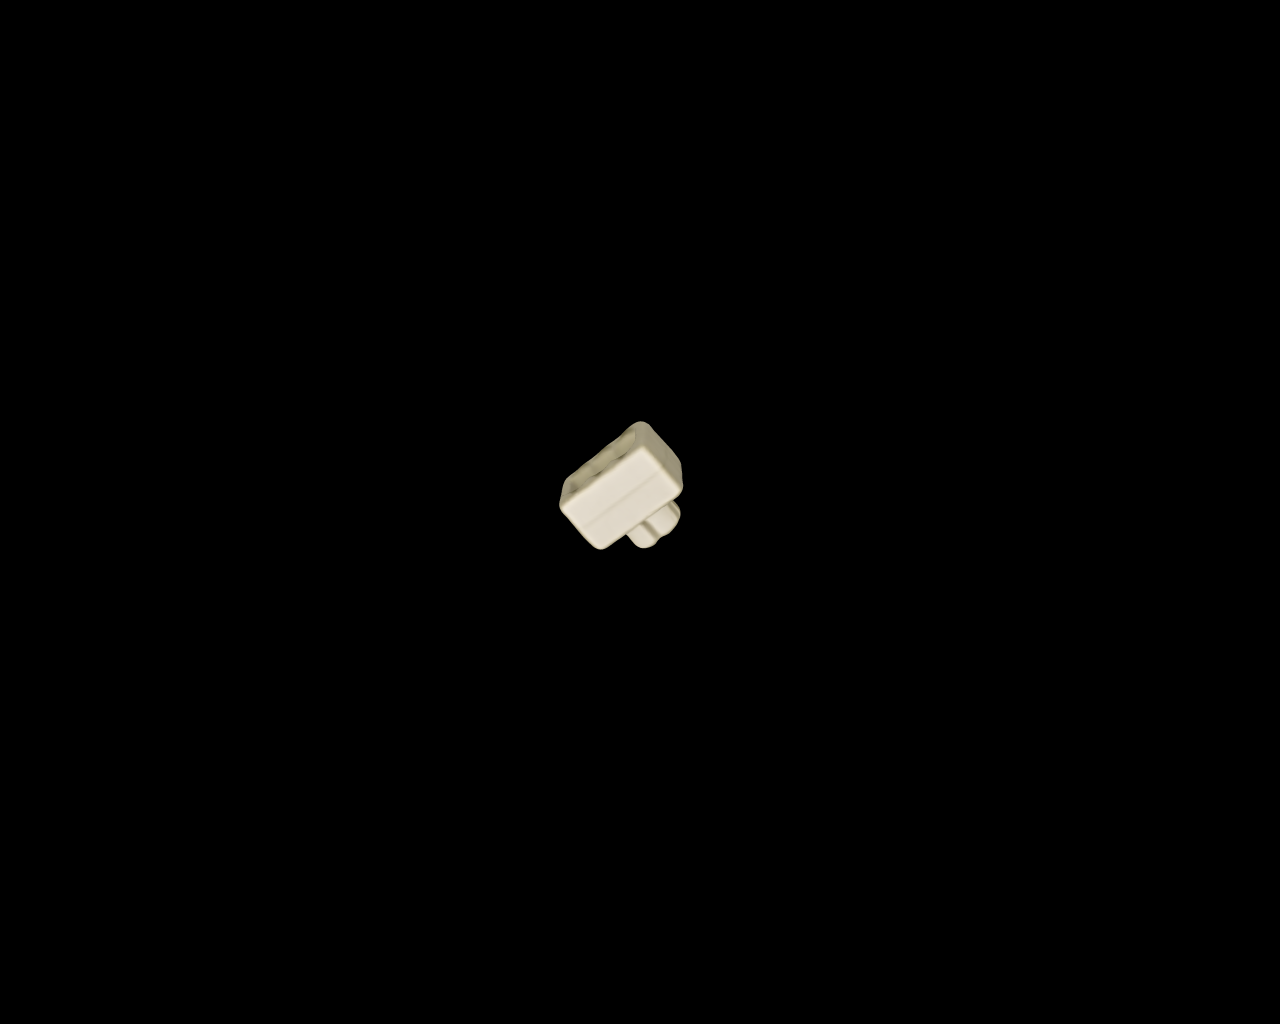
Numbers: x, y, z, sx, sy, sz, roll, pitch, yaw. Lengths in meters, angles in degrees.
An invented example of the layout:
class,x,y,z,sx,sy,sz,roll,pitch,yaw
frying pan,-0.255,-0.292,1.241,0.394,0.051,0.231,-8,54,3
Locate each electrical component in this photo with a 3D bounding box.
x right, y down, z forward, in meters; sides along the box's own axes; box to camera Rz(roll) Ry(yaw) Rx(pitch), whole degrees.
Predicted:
class,x,y,z,sx,sy,sz,roll,pitch,yaw
electrical component,0.001,-0.003,0.650,0.065,0.076,0.047,-37,19,15
